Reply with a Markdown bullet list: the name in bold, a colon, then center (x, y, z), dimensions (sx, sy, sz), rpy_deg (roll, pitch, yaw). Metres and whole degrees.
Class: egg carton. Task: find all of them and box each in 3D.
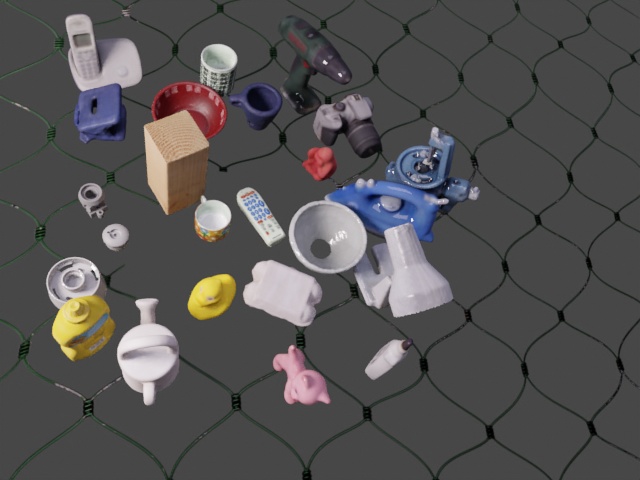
- **egg carton**: center (-0.073, 0.106, 1.144), dimensions (0.150, 0.069, 0.107), rpy_deg (22, 62, -4)

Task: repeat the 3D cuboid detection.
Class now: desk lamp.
- **desk lamp**: center (0.156, 0.069, 1.140), dimensions (0.118, 0.213, 0.203), rpy_deg (-17, 70, -21)

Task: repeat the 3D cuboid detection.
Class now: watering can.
- **watering can**: center (-0.294, 0.187, 0.977), dimensions (0.101, 0.194, 0.172), rpy_deg (-24, 73, -23)

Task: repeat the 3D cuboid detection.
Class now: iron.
- **iron**: center (0.147, -0.085, 1.251), dimensions (0.258, 0.141, 0.118), rpy_deg (16, 62, -7)

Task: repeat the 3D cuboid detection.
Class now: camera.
- **camera**: center (0.078, -0.263, 1.340), dimensions (0.143, 0.100, 0.136), rpy_deg (-20, 72, -22)

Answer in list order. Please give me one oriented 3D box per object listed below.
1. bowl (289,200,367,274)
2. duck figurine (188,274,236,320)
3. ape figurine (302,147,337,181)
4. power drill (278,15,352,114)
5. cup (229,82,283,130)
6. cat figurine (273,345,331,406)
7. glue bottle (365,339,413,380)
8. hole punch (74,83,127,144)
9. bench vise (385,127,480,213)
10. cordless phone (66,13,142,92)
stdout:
- **bowl**: center (0.011, 0.004, 1.211), dimensions (0.167, 0.074, 0.167), rpy_deg (6, 64, -12)
- **duck figurine**: center (-0.205, 0.100, 1.103), dimensions (0.077, 0.086, 0.105), rpy_deg (44, 63, 8)
- **ape figurine**: center (0.006, -0.178, 1.286), dimensions (0.076, 0.092, 0.078), rpy_deg (6, 64, -11)
- **power drill**: center (-0.021, -0.389, 1.312), dimensions (0.076, 0.208, 0.229), rpy_deg (-30, 76, -25)
- **cup**: center (-0.150, -0.294, 1.298), dimensions (0.118, 0.095, 0.091), rpy_deg (0, 65, -14)
- **cat figurine**: center (-0.032, 0.254, 1.058), dimensions (0.067, 0.117, 0.127), rpy_deg (-17, 71, -21)
- **glue bottle**: center (0.140, 0.217, 1.089), dimensions (0.037, 0.173, 0.078), rpy_deg (42, 63, 7)
- **hole punch**: center (-0.463, -0.269, 1.206), dimensions (0.101, 0.091, 0.108), rpy_deg (-1, 66, -15)
- **bench vise**: center (0.270, -0.165, 1.277), dimensions (0.207, 0.219, 0.121), rpy_deg (10, 63, -10)
- **cordless phone**: center (-0.460, -0.405, 1.217), dimensions (0.148, 0.185, 0.094), rpy_deg (-20, 72, -22)
